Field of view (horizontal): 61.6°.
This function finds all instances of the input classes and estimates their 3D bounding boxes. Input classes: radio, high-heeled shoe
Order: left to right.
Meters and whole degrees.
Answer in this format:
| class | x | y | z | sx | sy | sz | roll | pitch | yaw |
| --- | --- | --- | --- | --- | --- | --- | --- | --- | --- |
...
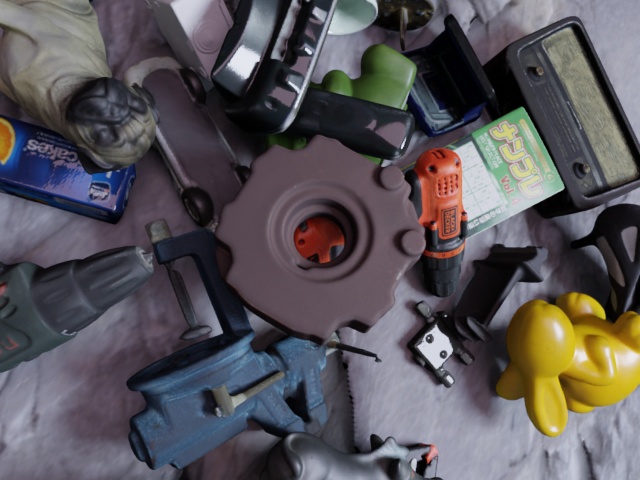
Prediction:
| class | x | y | z | sx | sy | sz | roll | pitch | yaw |
| --- | --- | --- | --- | --- | --- | --- | --- | --- | --- |
| radio | 0.302 | -0.148 | 0.675 | 0.131 | 0.073 | 0.229 | -24 | 88 | -18 |
| high-heeled shoe | 0.391 | 0.070 | 0.627 | 0.086 | 0.145 | 0.248 | -33 | 89 | -17 |

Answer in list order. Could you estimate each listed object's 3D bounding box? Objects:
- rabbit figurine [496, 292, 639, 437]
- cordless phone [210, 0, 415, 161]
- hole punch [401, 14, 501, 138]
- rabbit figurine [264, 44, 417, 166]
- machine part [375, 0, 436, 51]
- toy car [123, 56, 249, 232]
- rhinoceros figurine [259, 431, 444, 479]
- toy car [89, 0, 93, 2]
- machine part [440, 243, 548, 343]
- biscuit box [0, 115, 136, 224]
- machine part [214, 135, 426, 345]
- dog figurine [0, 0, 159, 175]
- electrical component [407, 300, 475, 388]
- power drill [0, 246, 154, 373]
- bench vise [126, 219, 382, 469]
| class | x | y | z | sx | sy | sz | roll | pitch | yaw |
| --- | --- | --- | --- | --- | --- | --- | --- | --- | --- |
| rabbit figurine | 0.261 | 0.123 | 0.594 | 0.173 | 0.122 | 0.162 | 25 | 102 | -35 |
| cordless phone | 0.008 | -0.156 | 0.495 | 0.184 | 0.088 | 0.146 | 19 | 83 | 11 |
| hole punch | 0.149 | -0.186 | 0.634 | 0.092 | 0.116 | 0.142 | -32 | 85 | 24 |
| rabbit figurine | -0.003 | -0.134 | 0.584 | 0.170 | 0.121 | 0.159 | 23 | 82 | 8 |
| machine part | 0.106 | -0.348 | 0.650 | 0.079 | 0.079 | 0.243 | 9 | 78 | -14 |
| toy car | -0.130 | -0.094 | 0.554 | 0.073 | 0.056 | 0.201 | -30 | 91 | -25 |
| rhinoceros figurine | 0.033 | 0.228 | 0.494 | 0.190 | 0.073 | 0.112 | 25 | 82 | -21 |
| toy car | -0.316 | -0.294 | 0.537 | 0.202 | 0.053 | 0.089 | 1 | 78 | -14 |
| machine part | 0.197 | 0.055 | 0.609 | 0.139 | 0.084 | 0.039 | -47 | 121 | -21 |
| biscuit box | -0.281 | -0.075 | 0.504 | 0.203 | 0.059 | 0.063 | 17 | 77 | -13 |
| machine part | -0.001 | -0.001 | 0.458 | 0.179 | 0.056 | 0.179 | 1 | 76 | -2 |
| dog figurine | -0.217 | -0.156 | 0.500 | 0.190 | 0.121 | 0.172 | 35 | 47 | -8 |
| electrical component | 0.131 | 0.116 | 0.610 | 0.063 | 0.021 | 0.094 | -41 | 94 | -17 |
| power drill | -0.283 | 0.009 | 0.442 | 0.232 | 0.086 | 0.207 | -35 | 108 | 6 |
| bench vise | -0.088 | 0.087 | 0.505 | 0.224 | 0.129 | 0.240 | -22 | 92 | -21 |
